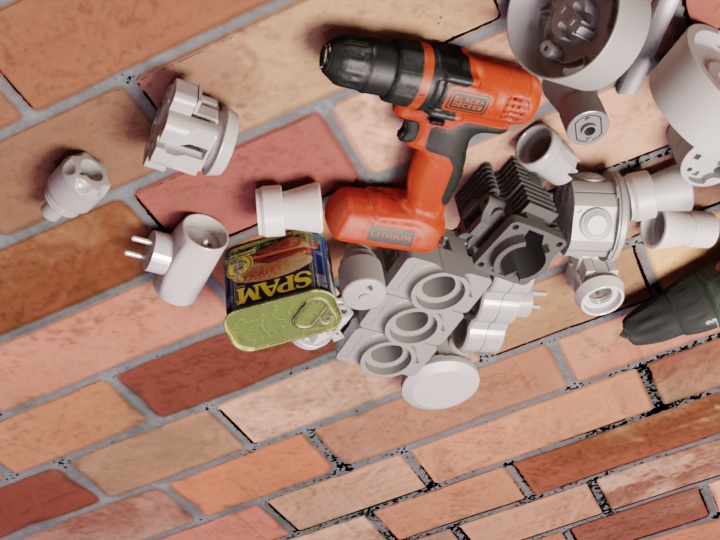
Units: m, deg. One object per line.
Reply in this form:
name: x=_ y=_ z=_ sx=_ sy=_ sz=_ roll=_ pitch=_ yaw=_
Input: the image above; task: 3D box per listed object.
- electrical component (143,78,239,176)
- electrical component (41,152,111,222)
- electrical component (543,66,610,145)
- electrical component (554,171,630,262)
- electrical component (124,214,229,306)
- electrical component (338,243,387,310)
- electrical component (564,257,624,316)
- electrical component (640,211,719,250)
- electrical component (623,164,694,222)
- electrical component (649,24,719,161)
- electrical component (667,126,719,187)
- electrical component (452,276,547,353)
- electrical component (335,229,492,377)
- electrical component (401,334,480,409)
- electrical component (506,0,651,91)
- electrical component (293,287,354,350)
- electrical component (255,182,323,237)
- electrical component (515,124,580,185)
electrical component: x=-0.131 y=-0.107 z=0.846 sx=0.057 sy=0.058 sz=0.078 roll=16 pitch=131 yaw=-22
electrical component: x=-0.238 y=-0.064 z=0.883 sx=0.043 sy=0.043 sz=0.062 roll=30 pitch=125 yaw=-35
electrical component: x=0.177 y=-0.132 z=0.868 sx=0.044 sy=0.065 sz=0.044 roll=-5 pitch=137 yaw=-5
electrical component: x=0.204 y=-0.048 z=0.953 sx=0.051 sy=0.080 sz=0.080 roll=2 pitch=136 yaw=-5
electrical component: x=-0.167 y=-0.013 z=0.949 sx=0.079 sy=0.043 sz=0.077 roll=15 pitch=132 yaw=-24
electrical component: x=0.000 y=0.000 z=0.967 sx=0.040 sy=0.078 sz=0.040 roll=-5 pitch=136 yaw=-5
electrical component: x=0.226 y=0.010 z=1.034 sx=0.048 sy=0.055 sz=0.066 roll=-1 pitch=136 yaw=-9
electrical component: x=0.302 y=-0.039 z=1.008 sx=0.065 sy=0.044 sz=0.044 roll=3 pitch=136 yaw=-20
electrical component: x=0.266 y=-0.069 z=0.966 sx=0.055 sy=0.045 sz=0.045 roll=-12 pitch=137 yaw=3
electrical component: x=0.280 y=-0.135 z=0.857 sx=0.108 sy=0.108 sz=0.060 roll=18 pitch=136 yaw=-27
electrical component: x=0.297 y=-0.108 z=0.929 sx=0.055 sy=0.047 sz=0.055 roll=-5 pitch=137 yaw=-5
electrical component: x=0.144 y=0.027 z=1.040 sx=0.074 sy=0.052 sz=0.138 roll=4 pitch=136 yaw=-15
electrical component: x=0.046 y=0.032 z=1.020 sx=0.089 sy=0.061 sz=0.150 roll=15 pitch=132 yaw=-24
electrical component: x=0.080 y=0.103 z=1.110 sx=0.080 sy=0.051 sz=0.080 roll=-5 pitch=137 yaw=-5
electrical component: x=0.162 y=-0.184 z=0.792 sx=0.064 sy=0.099 sz=0.099 roll=16 pitch=131 yaw=-33
electrical component: x=-0.042 y=0.045 z=1.025 sx=0.048 sy=0.066 sz=0.055 roll=-22 pitch=158 yaw=-38
electrical component: x=-0.061 y=-0.052 z=0.926 sx=0.055 sy=0.045 sz=0.045 roll=-5 pitch=137 yaw=-5
electrical component: x=0.162 y=-0.098 z=0.922 sx=0.040 sy=0.040 sz=0.046 roll=-37 pitch=136 yaw=26
